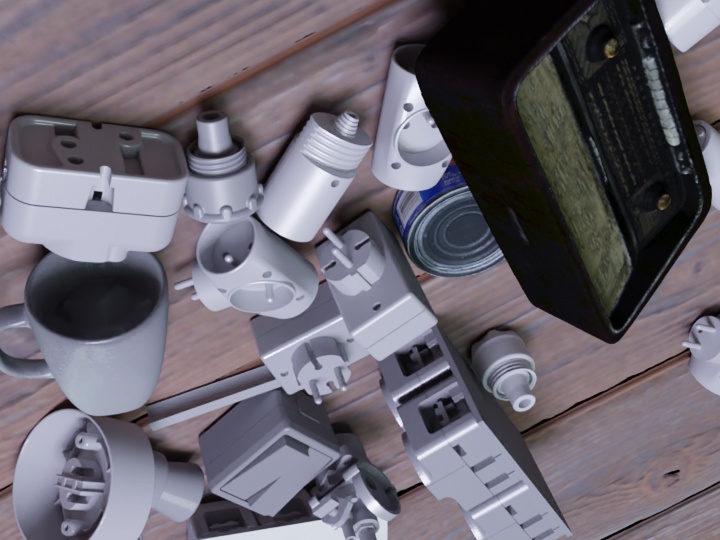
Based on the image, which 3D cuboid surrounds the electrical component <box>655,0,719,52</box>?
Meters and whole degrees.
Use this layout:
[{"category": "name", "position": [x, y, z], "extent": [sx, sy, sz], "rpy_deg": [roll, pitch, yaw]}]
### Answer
[{"category": "electrical component", "position": [0.192, -0.162, 0.634], "extent": [0.055, 0.055, 0.047], "rpy_deg": [29, 119, -37]}]

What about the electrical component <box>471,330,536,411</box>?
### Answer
[{"category": "electrical component", "position": [0.112, 0.078, 0.807], "extent": [0.043, 0.062, 0.043], "rpy_deg": [-11, 133, -12]}]

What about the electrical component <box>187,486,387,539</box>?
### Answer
[{"category": "electrical component", "position": [-0.059, 0.227, 0.858], "extent": [0.150, 0.062, 0.089], "rpy_deg": [-5, 107, -17]}]

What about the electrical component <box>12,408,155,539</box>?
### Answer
[{"category": "electrical component", "position": [-0.185, 0.146, 0.730], "extent": [0.064, 0.099, 0.099], "rpy_deg": [14, 123, -38]}]

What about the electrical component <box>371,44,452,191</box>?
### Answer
[{"category": "electrical component", "position": [0.051, -0.091, 0.647], "extent": [0.079, 0.044, 0.077], "rpy_deg": [-4, 131, -19]}]

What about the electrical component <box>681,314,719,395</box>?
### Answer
[{"category": "electrical component", "position": [0.296, 0.059, 0.875], "extent": [0.079, 0.043, 0.077], "rpy_deg": [13, 124, -30]}]

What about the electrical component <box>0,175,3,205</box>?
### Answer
[{"category": "electrical component", "position": [-0.229, -0.037, 0.577], "extent": [0.078, 0.057, 0.058], "rpy_deg": [-36, 132, 12]}]

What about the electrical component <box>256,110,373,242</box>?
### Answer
[{"category": "electrical component", "position": [-0.026, -0.061, 0.645], "extent": [0.043, 0.043, 0.081], "rpy_deg": [18, 122, -32]}]

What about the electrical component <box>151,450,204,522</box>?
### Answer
[{"category": "electrical component", "position": [-0.149, 0.156, 0.787], "extent": [0.055, 0.045, 0.045], "rpy_deg": [27, 116, -36]}]

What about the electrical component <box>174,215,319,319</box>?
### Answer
[{"category": "electrical component", "position": [-0.079, 0.003, 0.677], "extent": [0.079, 0.044, 0.077], "rpy_deg": [-18, 150, 21]}]

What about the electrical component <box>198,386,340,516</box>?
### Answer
[{"category": "electrical component", "position": [-0.071, 0.136, 0.788], "extent": [0.096, 0.061, 0.062], "rpy_deg": [-41, 131, 16]}]

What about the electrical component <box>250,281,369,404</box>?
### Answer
[{"category": "electrical component", "position": [-0.029, 0.058, 0.725], "extent": [0.066, 0.076, 0.047], "rpy_deg": [-27, 134, 3]}]

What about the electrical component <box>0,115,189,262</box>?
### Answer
[{"category": "electrical component", "position": [-0.151, -0.044, 0.604], "extent": [0.095, 0.053, 0.059], "rpy_deg": [4, 128, -24]}]

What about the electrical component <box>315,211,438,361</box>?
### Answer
[{"category": "electrical component", "position": [0.000, 0.000, 0.679], "extent": [0.047, 0.083, 0.075], "rpy_deg": [-34, 136, 10]}]

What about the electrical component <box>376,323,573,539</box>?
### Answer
[{"category": "electrical component", "position": [0.084, 0.135, 0.817], "extent": [0.060, 0.105, 0.186], "rpy_deg": [-32, 133, 8]}]

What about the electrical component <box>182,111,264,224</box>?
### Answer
[{"category": "electrical component", "position": [-0.082, -0.061, 0.624], "extent": [0.048, 0.048, 0.062], "rpy_deg": [-11, 123, -12]}]

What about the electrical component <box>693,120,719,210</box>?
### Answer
[{"category": "electrical component", "position": [0.243, -0.074, 0.740], "extent": [0.065, 0.044, 0.044], "rpy_deg": [30, 114, -32]}]
